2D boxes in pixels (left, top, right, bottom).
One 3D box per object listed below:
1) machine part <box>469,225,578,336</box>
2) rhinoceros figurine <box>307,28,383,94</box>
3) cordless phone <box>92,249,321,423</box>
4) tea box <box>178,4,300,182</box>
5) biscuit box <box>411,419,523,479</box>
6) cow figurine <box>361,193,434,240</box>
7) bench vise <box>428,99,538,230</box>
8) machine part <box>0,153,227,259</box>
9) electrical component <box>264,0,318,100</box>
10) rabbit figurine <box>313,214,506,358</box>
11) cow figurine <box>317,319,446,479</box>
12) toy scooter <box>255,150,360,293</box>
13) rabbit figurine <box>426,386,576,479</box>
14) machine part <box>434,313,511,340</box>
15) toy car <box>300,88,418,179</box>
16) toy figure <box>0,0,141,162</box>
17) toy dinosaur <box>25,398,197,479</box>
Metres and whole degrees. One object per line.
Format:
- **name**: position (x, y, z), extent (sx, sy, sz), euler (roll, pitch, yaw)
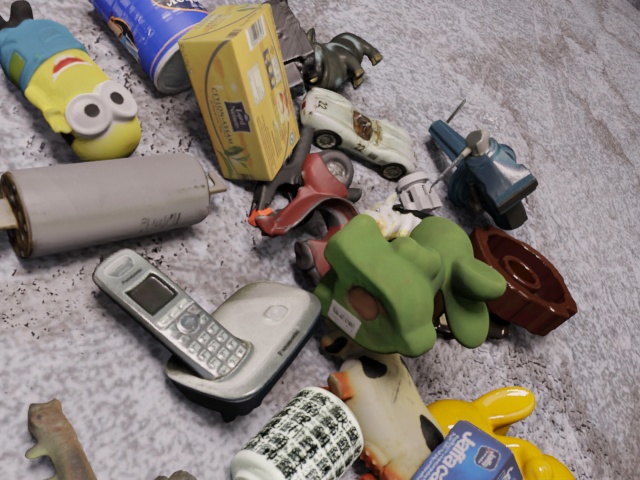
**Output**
- **machine part**: position (0.278, 0.056, 0.768), extent (0.179, 0.056, 0.179), euler (25, 31, -16)
- **rhinoceros figurine**: position (0.012, -0.266, 0.801), extent (0.112, 0.073, 0.190), euler (51, 45, 1)
- **cordless phone**: position (-0.103, 0.061, 0.499), extent (0.184, 0.088, 0.146), euler (42, 46, 0)
- **tea box**: position (-0.083, -0.160, 0.599), extent (0.068, 0.169, 0.098), euler (7, 43, 20)
- **biscuit box**: position (0.090, 0.253, 0.460), extent (0.203, 0.059, 0.062), euler (-44, 130, -19)
- **cow figurine**: position (0.119, -0.013, 0.717), extent (0.167, 0.068, 0.098), euler (28, 43, -23)
- **bench vise**: position (0.230, -0.117, 0.816), extent (0.223, 0.129, 0.241), euler (28, 24, -44)
- **machine part**: position (-0.193, -0.036, 0.498), extent (0.243, 0.079, 0.079), euler (-14, 71, -42)
- **electrical component**: position (-0.069, -0.236, 0.695), extent (0.115, 0.058, 0.134), euler (-25, 72, -1)
- **rabbit figurine**: position (0.102, 0.029, 0.529), extent (0.159, 0.121, 0.170), euler (32, 45, 29)
- **cow figurine**: position (0.063, 0.148, 0.557), extent (0.127, 0.085, 0.195), euler (-14, 63, -32)
- **toy scooter**: position (-0.001, -0.002, 0.601), extent (0.135, 0.075, 0.183), euler (-26, 102, -35)
- **rabbit figurine**: position (0.186, 0.230, 0.580), extent (0.173, 0.121, 0.162), euler (34, 52, 13)
- **machine part**: position (0.196, 0.103, 0.722), extent (0.139, 0.039, 0.084), euler (15, 46, -26)
- **toy car**: position (0.062, -0.150, 0.773), extent (0.201, 0.056, 0.073), euler (20, 51, -24)
- **toy figure**: position (-0.249, -0.152, 0.531), extent (0.180, 0.089, 0.082), euler (44, 80, 8)
- **toy dinosaur**: position (-0.119, 0.313, 0.313), extent (0.198, 0.105, 0.472), euler (-15, 62, -33)
